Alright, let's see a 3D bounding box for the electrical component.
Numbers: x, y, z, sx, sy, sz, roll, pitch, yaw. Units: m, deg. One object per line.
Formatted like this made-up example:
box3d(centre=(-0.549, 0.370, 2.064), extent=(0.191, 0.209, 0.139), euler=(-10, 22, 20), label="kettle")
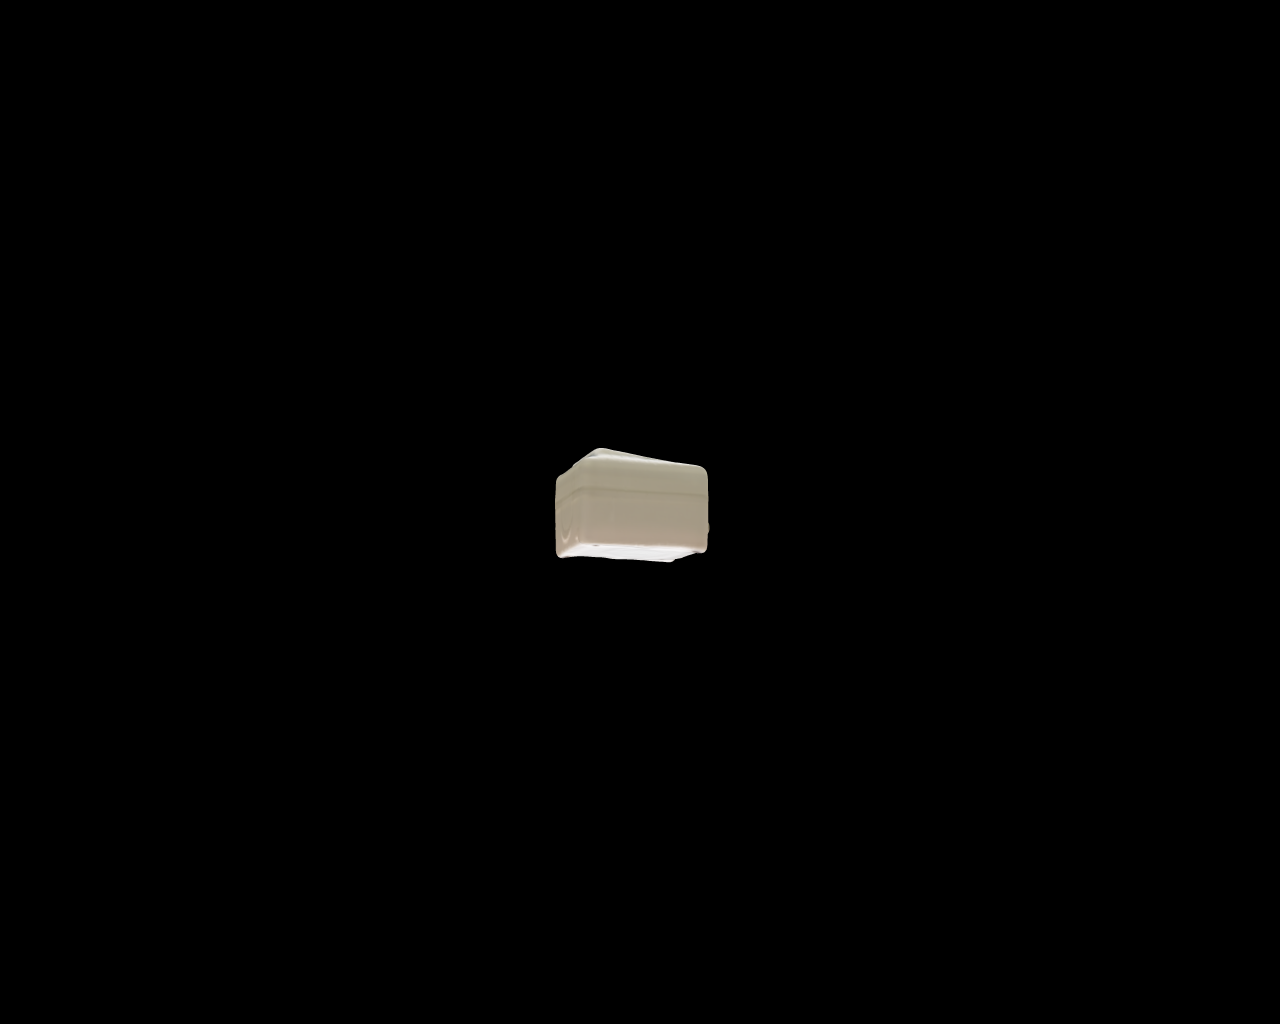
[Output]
box3d(centre=(0.001, -0.003, 0.650), extent=(0.096, 0.061, 0.061), euler=(4, -11, -20), label="electrical component")
